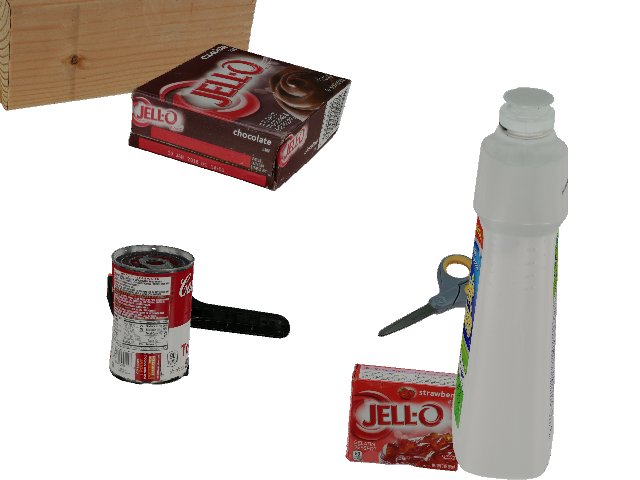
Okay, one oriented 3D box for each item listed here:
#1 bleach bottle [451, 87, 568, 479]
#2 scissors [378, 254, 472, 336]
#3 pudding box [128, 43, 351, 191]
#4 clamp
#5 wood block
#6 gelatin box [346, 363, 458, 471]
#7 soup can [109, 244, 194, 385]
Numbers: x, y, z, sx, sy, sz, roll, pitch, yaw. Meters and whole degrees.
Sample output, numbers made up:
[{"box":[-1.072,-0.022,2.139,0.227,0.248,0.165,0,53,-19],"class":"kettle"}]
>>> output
[{"box":[0.120,0.024,0.665,0.068,0.251,0.102,3,30,8],"class":"bleach bottle"},{"box":[0.123,0.057,1.164,0.201,0.016,0.096,-9,41,-31],"class":"scissors"},{"box":[-0.044,-0.073,0.609,0.090,0.039,0.113,18,26,13],"class":"pudding box"},{"box":[-0.160,0.083,1.131,0.210,0.036,0.164,18,21,28],"class":"clamp"},{"box":[-0.164,-0.176,0.850,0.205,0.091,0.090,-14,45,-32],"class":"wood block"},{"box":[0.067,0.139,0.835,0.089,0.073,0.030,5,19,4],"class":"gelatin box"},{"box":[-0.142,0.062,0.894,0.068,0.102,0.068,5,16,-2],"class":"soup can"}]
